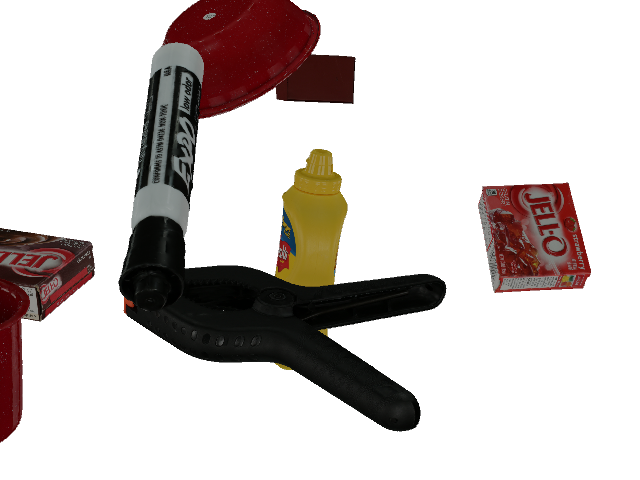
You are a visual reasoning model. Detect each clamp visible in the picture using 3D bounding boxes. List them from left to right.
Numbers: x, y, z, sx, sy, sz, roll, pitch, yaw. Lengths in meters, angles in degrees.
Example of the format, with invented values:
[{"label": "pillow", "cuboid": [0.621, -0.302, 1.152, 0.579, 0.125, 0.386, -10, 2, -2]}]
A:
[{"label": "clamp", "cuboid": [-0.021, 0.048, 0.682, 0.210, 0.036, 0.164, 12, 26, 15]}]

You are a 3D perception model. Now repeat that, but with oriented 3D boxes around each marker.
[{"label": "marker", "cuboid": [-0.050, -0.024, 0.345, 0.020, 0.020, 0.121, 0, 43, -3]}]

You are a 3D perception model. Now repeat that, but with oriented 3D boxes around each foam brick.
[{"label": "foam brick", "cuboid": [-0.006, -0.177, 1.165, 0.078, 0.051, 0.053, 0, 11, -16]}]

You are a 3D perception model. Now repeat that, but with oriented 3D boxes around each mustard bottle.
[{"label": "mustard bottle", "cuboid": [-0.012, 0.013, 0.949, 0.058, 0.192, 0.096, 6, 20, -9]}]

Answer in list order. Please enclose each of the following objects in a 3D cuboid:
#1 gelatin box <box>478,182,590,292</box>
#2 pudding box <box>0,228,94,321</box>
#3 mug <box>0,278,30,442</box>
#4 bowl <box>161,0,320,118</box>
[{"label": "gelatin box", "cuboid": [0.170, -0.004, 0.856, 0.073, 0.089, 0.030, -2, -32, -3]}, {"label": "pudding box", "cuboid": [-0.261, 0.026, 0.899, 0.114, 0.039, 0.090, 6, 24, 17]}, {"label": "mug", "cuboid": [-0.224, 0.078, 0.623, 0.093, 0.081, 0.117, 13, 22, 20]}, {"label": "bowl", "cuboid": [-0.084, -0.177, 0.942, 0.162, 0.055, 0.162, -20, 35, 15]}]
